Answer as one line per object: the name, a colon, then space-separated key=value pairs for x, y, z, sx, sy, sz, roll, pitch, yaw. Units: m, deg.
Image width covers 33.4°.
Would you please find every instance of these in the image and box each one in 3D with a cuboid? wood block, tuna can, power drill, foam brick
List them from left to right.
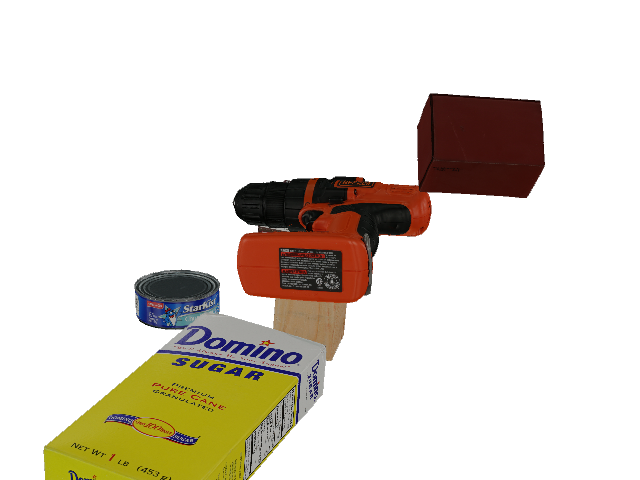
tuna can: x=-0.144 y=0.059 z=1.077 sx=0.086 sy=0.034 sz=0.086 roll=1 pitch=18 yaw=-1
power drill: x=-0.008 y=-0.009 z=0.912 sx=0.184 sy=0.057 sz=0.187 roll=1 pitch=21 yaw=15
wood block: x=-0.009 y=0.050 z=1.483 sx=0.090 sy=0.206 sz=0.090 roll=9 pitch=22 yaw=9
foam brick: x=0.108 y=-0.064 z=0.728 sx=0.078 sy=0.051 sz=0.053 roll=4 pitch=-23 yaw=-4

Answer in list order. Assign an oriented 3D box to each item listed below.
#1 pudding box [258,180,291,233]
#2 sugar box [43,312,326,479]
pudding box: x=-0.014 y=-0.031 z=1.216 sx=0.090 sy=0.039 sz=0.113 roll=10 pitch=23 yaw=12
sugar box: x=-0.073 y=0.105 z=0.635 sx=0.093 sy=0.048 sz=0.176 roll=14 pitch=30 yaw=20
